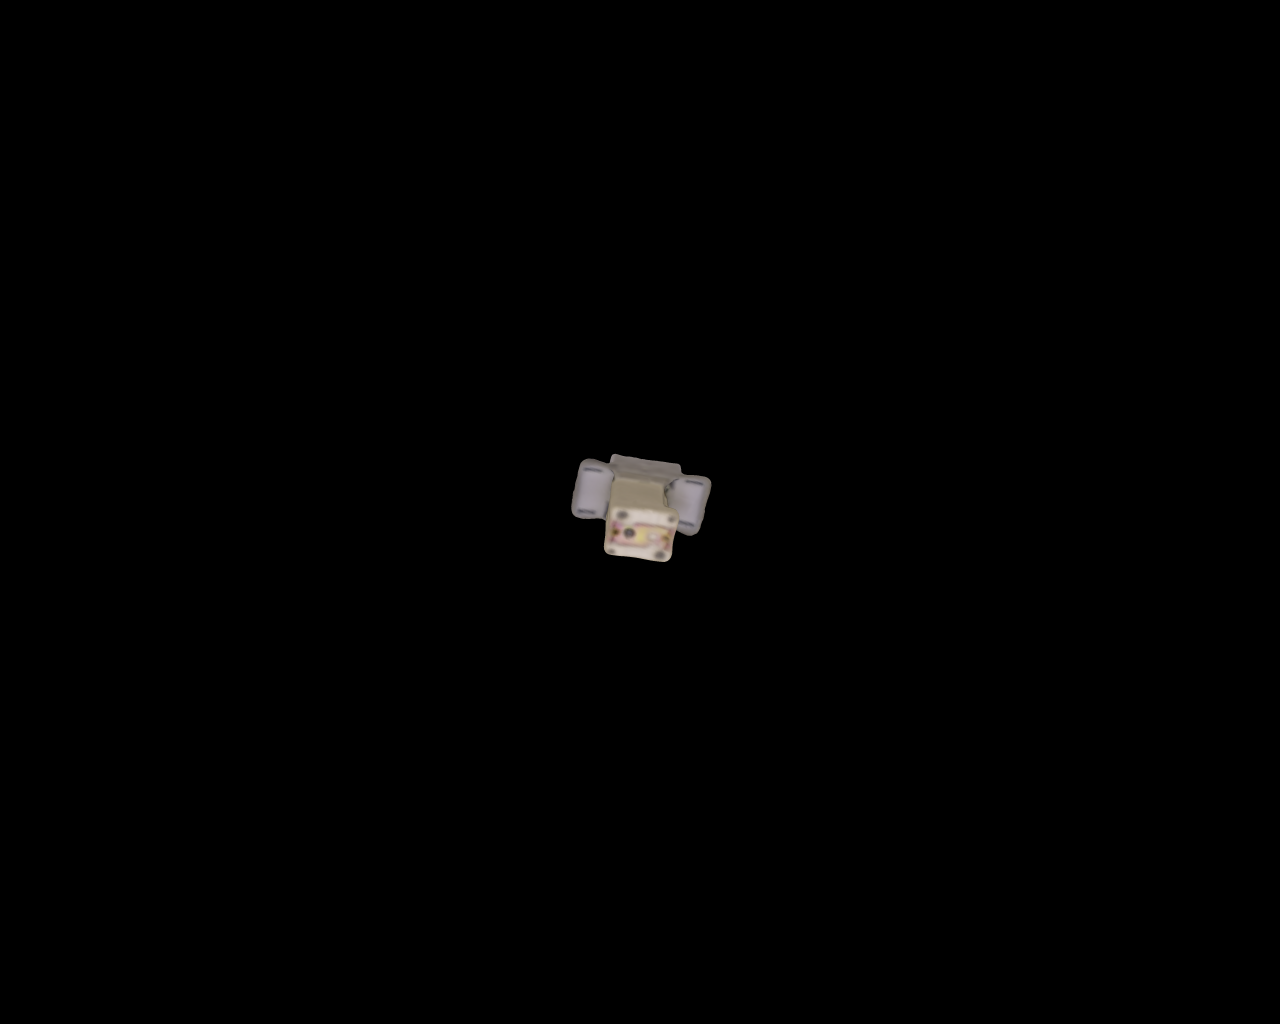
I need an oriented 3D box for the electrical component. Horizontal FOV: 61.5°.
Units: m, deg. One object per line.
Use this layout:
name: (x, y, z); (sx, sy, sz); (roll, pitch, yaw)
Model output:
electrical component: (0.001, -0.003, 0.650); (0.081, 0.042, 0.064); (8, 34, -5)
